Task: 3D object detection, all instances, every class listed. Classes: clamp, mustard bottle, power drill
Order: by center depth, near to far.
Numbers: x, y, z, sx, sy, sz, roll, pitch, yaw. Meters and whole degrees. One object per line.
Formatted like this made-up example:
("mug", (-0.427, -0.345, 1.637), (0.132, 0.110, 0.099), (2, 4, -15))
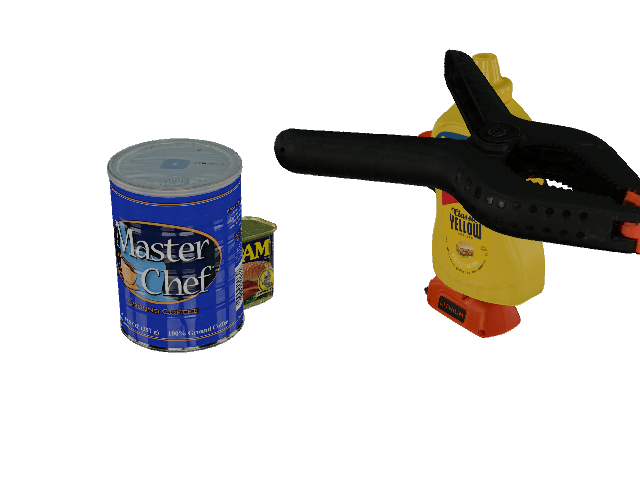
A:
("clamp", (0.087, -0.044, 0.601), (0.164, 0.036, 0.210), (-26, 42, -28))
("mustard bottle", (0.128, -0.050, 0.826), (0.058, 0.192, 0.096), (-22, 30, -34))
("power drill", (0.156, -0.004, 1.042), (0.057, 0.188, 0.185), (-16, 26, -25))

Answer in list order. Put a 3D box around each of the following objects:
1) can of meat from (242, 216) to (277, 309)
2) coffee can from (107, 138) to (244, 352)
("can of meat", (-0.096, 0.028, 1.143), (0.101, 0.084, 0.058), (-17, 26, -42))
("coffee can", (-0.112, 0.002, 0.845), (0.103, 0.140, 0.103), (1, 26, 0))
